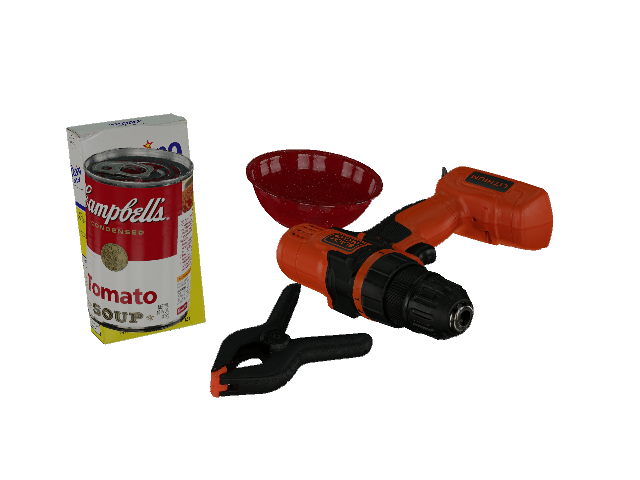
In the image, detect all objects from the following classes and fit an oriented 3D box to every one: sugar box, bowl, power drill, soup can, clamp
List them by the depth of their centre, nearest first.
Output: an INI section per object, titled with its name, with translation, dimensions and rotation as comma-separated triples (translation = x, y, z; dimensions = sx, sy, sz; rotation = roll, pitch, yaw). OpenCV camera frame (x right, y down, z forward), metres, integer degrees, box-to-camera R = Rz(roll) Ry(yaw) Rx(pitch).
[soup can]
translation = -0.116, -0.001, 0.682
dimensions = 0.068, 0.102, 0.068
rotation = 4, 23, -2
[power drill]
translation = 0.087, 0.005, 0.800
dimensions = 0.187, 0.057, 0.185
rotation = -22, 30, -34
[sugar box]
translation = -0.150, -0.011, 0.880
dimensions = 0.093, 0.176, 0.048
rotation = -12, 19, -25
[clamp]
translation = -0.047, 0.100, 1.071
dimensions = 0.171, 0.039, 0.120
rotation = -18, 37, -31
[bowl]
translation = -0.010, -0.052, 1.252
dimensions = 0.162, 0.055, 0.162
rotation = 6, 27, -3
